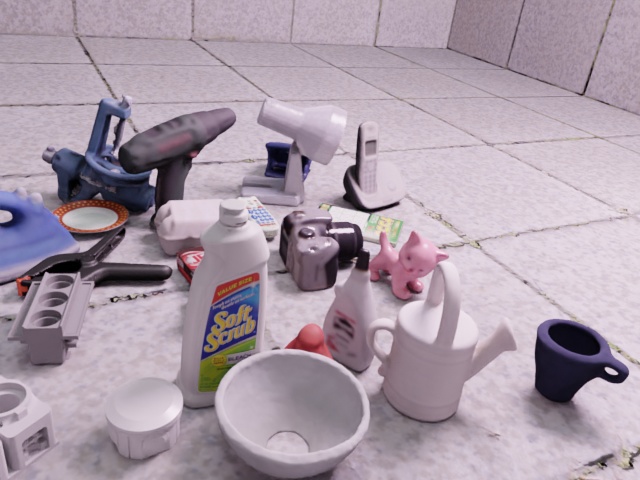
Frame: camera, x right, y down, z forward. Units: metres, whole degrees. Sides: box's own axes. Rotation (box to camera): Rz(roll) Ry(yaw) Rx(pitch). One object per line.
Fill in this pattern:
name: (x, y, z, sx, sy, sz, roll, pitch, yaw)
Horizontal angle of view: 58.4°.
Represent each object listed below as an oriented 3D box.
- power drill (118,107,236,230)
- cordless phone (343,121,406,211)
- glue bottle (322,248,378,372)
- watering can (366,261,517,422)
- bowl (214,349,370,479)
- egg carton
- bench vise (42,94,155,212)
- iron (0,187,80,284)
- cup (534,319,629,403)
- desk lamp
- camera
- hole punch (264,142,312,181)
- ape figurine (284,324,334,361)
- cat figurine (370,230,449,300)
power drill: (-0.249, -0.127, 1.036, 0.075, 0.208, 0.230, 28, 34, 34)
cordless phone: (0.124, -0.164, 1.222, 0.148, 0.185, 0.093, -19, 38, -40)
glue bottle: (0.045, 0.086, 0.751, 0.078, 0.173, 0.037, 25, 33, 29)
watering can: (0.148, 0.115, 0.700, 0.173, 0.194, 0.100, -3, 30, -19)
bowl: (-0.032, 0.200, 0.626, 0.167, 0.075, 0.167, 6, 28, -3)
egg carton: (-0.211, -0.024, 1.002, 0.150, 0.069, 0.107, -4, 30, -21)
bench vise: (-0.407, -0.159, 1.046, 0.208, 0.220, 0.121, 0, 29, -14)
iron: (-0.494, -0.018, 0.846, 0.259, 0.141, 0.118, -15, 35, -36)
cup: (0.331, 0.171, 0.748, 0.117, 0.095, 0.092, 28, 34, 34)
desk lamp: (-0.056, -0.184, 1.185, 0.203, 0.213, 0.118, 4, 28, -7)
camera: (0.009, 0.003, 0.973, 0.137, 0.101, 0.143, -3, 30, -19)
hole punch: (-0.073, -0.193, 1.328, 0.108, 0.091, 0.101, 10, 28, 5)
ape figurine: (-0.017, 0.145, 0.713, 0.077, 0.092, 0.076, 14, 29, 12)
cat figurine: (0.143, 0.028, 0.942, 0.067, 0.118, 0.127, -20, 39, -41)
